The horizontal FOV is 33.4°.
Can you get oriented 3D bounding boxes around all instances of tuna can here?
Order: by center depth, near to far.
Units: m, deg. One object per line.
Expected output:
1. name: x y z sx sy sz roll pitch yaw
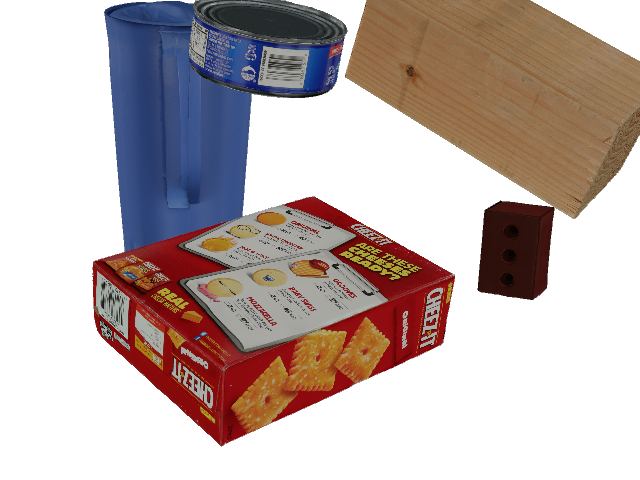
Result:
1. tuna can: -0.030 -0.109 0.594 0.086 0.034 0.086 9 25 -4

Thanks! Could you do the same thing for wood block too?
1. wood block: 0.133 -0.120 0.787 0.206 0.091 0.090 35 46 18

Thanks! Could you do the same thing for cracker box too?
1. cracker box: -0.035 0.049 0.787 0.213 0.072 0.164 -18 35 -38

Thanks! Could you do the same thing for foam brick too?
1. foam brick: 0.175 0.008 0.954 0.053 0.078 0.051 8 16 24

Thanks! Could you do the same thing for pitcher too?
1. pitcher: -0.125 -0.088 0.958 0.145 0.243 0.148 18 26 36
